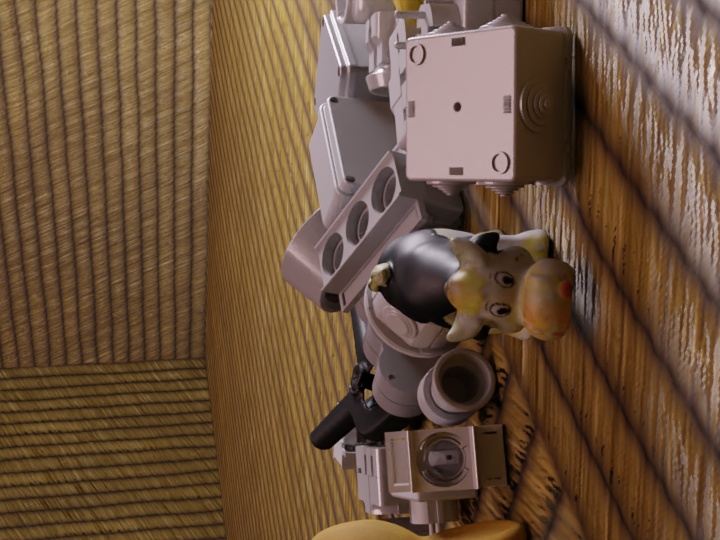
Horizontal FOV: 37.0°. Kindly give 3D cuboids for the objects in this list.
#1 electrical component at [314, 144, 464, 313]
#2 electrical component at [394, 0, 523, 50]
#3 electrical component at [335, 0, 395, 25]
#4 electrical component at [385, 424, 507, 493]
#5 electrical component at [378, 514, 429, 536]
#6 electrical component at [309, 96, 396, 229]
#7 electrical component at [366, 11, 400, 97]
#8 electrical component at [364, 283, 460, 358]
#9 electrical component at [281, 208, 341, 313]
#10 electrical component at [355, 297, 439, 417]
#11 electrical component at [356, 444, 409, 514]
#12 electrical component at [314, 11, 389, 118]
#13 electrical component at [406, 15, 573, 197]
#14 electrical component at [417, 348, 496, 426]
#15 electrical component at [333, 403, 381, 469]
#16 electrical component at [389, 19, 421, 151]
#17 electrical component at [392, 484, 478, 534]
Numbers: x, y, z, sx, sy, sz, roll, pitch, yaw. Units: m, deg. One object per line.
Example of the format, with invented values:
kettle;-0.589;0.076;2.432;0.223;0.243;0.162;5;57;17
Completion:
electrical component;0.022;-0.030;0.832;0.121;0.063;0.078;-50;39;42
electrical component;0.059;-0.151;0.680;0.047;0.077;0.065;-140;49;-74
electrical component;0.013;-0.237;0.918;0.095;0.059;0.053;-136;45;-73
electrical component;0.061;0.130;0.744;0.064;0.081;0.042;33;-127;-77
electrical component;0.033;0.244;0.939;0.075;0.047;0.083;-108;21;-55
electrical component;0.004;-0.091;0.929;0.057;0.078;0.113;115;152;-47
electrical component;0.033;-0.167;0.843;0.078;0.058;0.057;176;95;-78
electrical component;0.047;0.017;0.761;0.051;0.080;0.080;119;147;-58
electrical component;-0.010;-0.010;0.966;0.060;0.108;0.108;43;146;23
electrical component;0.033;0.044;0.889;0.073;0.052;0.138;103;161;-49
electrical component;0.030;0.181;0.934;0.089;0.050;0.055;147;120;-76
electrical component;-0.004;-0.172;1.017;0.108;0.056;0.108;-105;18;-47
electrical component;0.071;-0.092;0.613;0.100;0.048;0.099;6;98;47
electrical component;0.067;0.084;0.759;0.055;0.045;0.045;116;149;-67
electrical component;-0.002;0.168;1.102;0.081;0.042;0.063;-167;79;-77
electrical component;0.052;-0.135;0.777;0.056;0.050;0.089;138;129;-74
electrical component;0.056;0.173;0.820;0.083;0.047;0.075;143;124;-75
